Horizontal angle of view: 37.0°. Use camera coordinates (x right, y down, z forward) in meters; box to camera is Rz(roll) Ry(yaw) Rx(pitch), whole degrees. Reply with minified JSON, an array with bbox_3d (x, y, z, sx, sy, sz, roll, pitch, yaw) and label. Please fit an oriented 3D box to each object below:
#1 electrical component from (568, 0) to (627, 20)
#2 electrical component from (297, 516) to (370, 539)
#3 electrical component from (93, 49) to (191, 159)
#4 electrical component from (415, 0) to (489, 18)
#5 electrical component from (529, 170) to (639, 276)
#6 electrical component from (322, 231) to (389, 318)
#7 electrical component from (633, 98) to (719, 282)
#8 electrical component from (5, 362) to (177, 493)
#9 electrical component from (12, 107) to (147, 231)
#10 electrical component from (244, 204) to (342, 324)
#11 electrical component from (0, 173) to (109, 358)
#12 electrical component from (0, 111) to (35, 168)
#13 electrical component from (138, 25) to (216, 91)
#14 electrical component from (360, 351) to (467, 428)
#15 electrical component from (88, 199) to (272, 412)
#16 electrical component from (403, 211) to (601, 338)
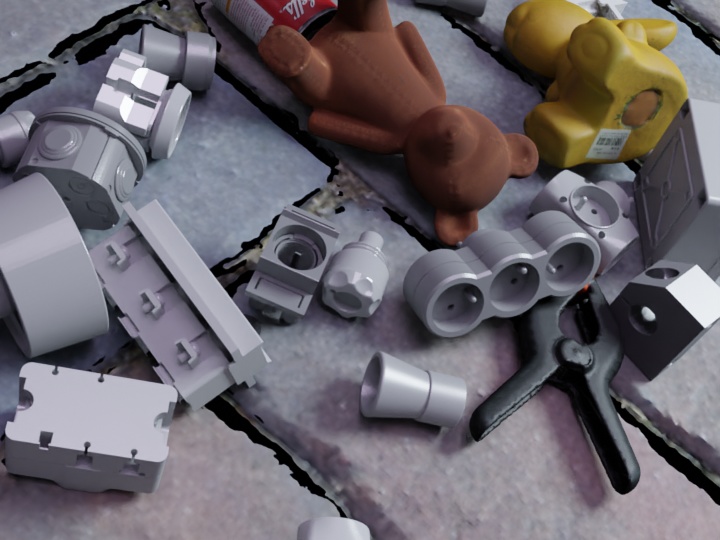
[{"bbox_3d":[0.203,-0.244,0.996,0.064,0.042,0.081,-14,61,-24],"label":"electrical component"},{"bbox_3d":[0.000,0.190,0.627,0.079,0.043,0.077,10,54,-11],"label":"electrical component"},{"bbox_3d":[-0.157,-0.113,0.775,0.057,0.058,0.078,20,67,-6],"label":"electrical component"},{"bbox_3d":[0.081,-0.253,0.963,0.065,0.044,0.044,7,55,-8],"label":"electrical component"},{"bbox_3d":[0.187,-0.046,0.852,0.079,0.044,0.077,-35,72,-33],"label":"electrical component"},{"bbox_3d":[0.000,0.000,0.759,0.043,0.043,0.062,23,51,-2],"label":"electrical component"},{"bbox_3d":[0.266,-0.059,0.847,0.056,0.108,0.108,9,54,-9],"label":"electrical component"},{"bbox_3d":[-0.158,0.096,0.632,0.089,0.055,0.050,11,54,-11],"label":"electrical component"},{"bbox_3d":[-0.188,-0.067,0.721,0.080,0.080,0.051,18,58,-6],"label":"electrical component"},{"bbox_3d":[-0.047,0.000,0.730,0.042,0.063,0.081,25,53,-2],"label":"electrical component"},{"bbox_3d":[-0.204,0.002,0.653,0.060,0.108,0.108,-25,67,-24],"label":"electrical component"},{"bbox_3d":[-0.251,-0.086,0.741,0.061,0.035,0.035,-27,69,-29],"label":"electrical component"},{"bbox_3d":[-0.141,-0.162,0.823,0.055,0.045,0.045,5,55,-15],"label":"electrical component"},{"bbox_3d":[0.038,0.083,0.716,0.065,0.044,0.044,15,53,-14],"label":"electrical component"},{"bbox_3d":[-0.119,0.025,0.688,0.063,0.078,0.121,-36,72,-11],"label":"electrical component"},{"bbox_3d":[0.095,-0.005,0.778,0.138,0.052,0.073,-19,34,-11],"label":"electrical component"}]
